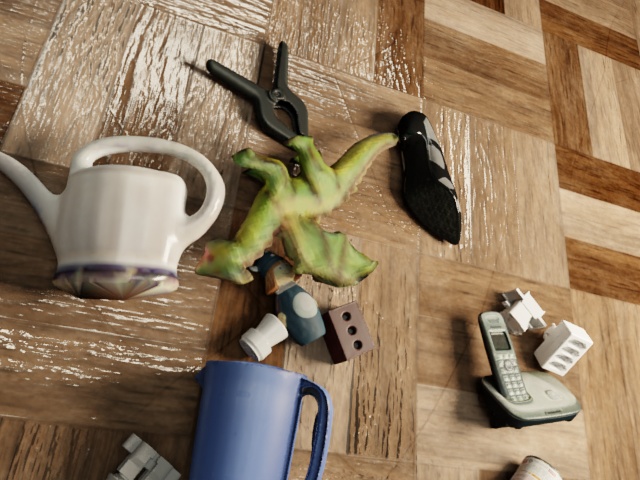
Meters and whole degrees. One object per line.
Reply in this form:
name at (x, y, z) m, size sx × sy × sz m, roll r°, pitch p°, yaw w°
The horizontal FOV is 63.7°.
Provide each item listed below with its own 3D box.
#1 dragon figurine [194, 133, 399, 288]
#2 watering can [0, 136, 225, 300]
dragon figurine at (0.002, -0.040, 0.786) m, size 0.413 × 0.245 × 0.120 m, roll -17°, pitch -16°, yaw -24°
watering can at (-0.303, -0.034, 0.682) m, size 0.348 × 0.227 × 0.102 m, roll 1°, pitch -16°, yaw -3°
